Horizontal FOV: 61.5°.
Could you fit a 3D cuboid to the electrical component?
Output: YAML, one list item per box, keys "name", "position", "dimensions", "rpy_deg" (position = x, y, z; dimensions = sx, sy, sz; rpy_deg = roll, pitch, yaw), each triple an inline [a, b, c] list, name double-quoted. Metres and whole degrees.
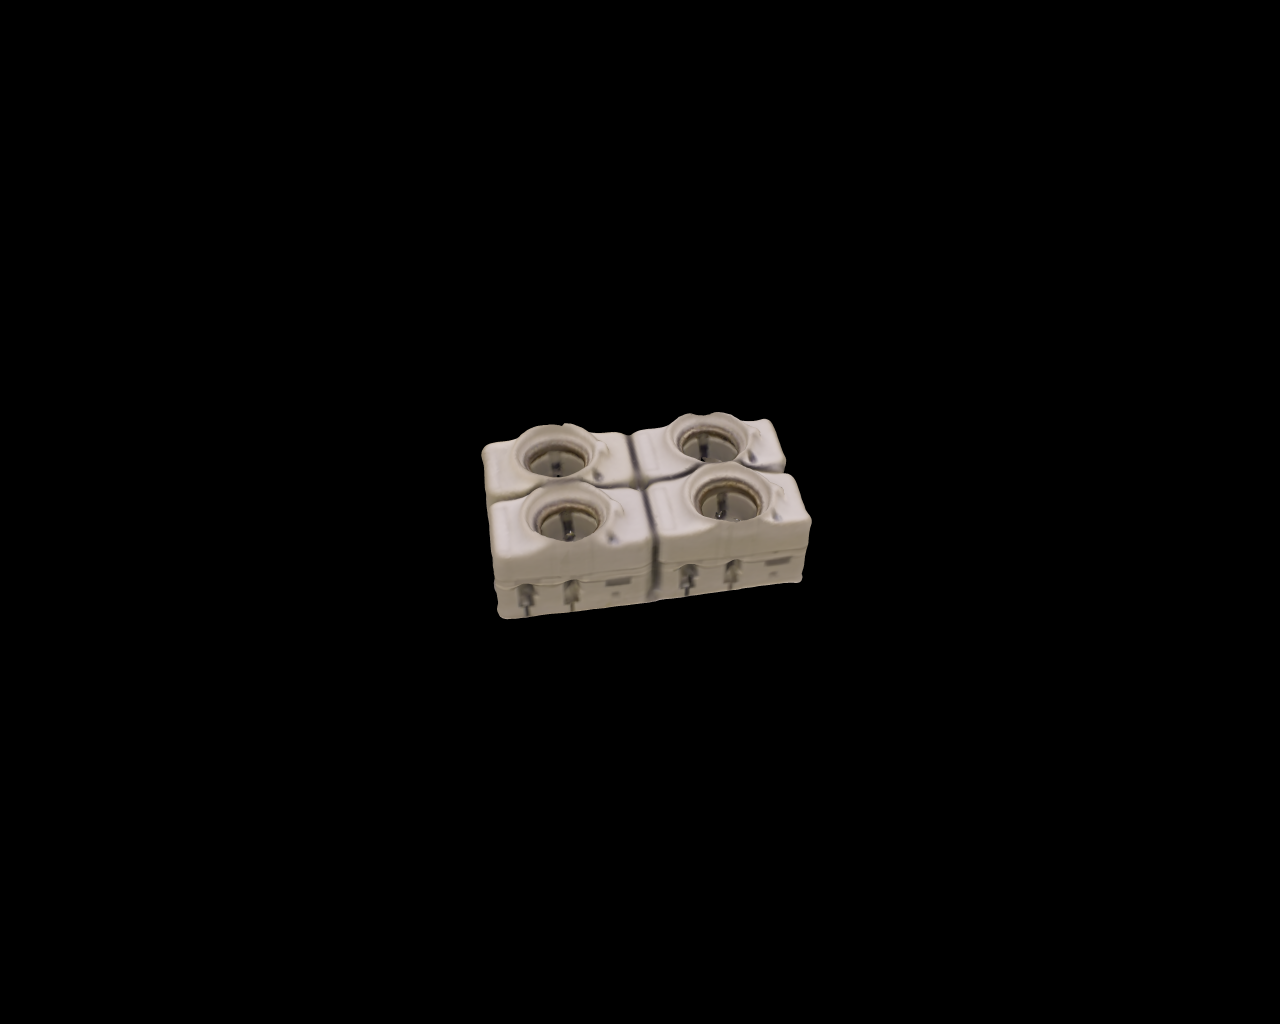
- name: "electrical component"
  position: [0.001, -0.003, 0.650]
  dimensions: [0.186, 0.060, 0.105]
  rpy_deg: [-6, 43, -7]
